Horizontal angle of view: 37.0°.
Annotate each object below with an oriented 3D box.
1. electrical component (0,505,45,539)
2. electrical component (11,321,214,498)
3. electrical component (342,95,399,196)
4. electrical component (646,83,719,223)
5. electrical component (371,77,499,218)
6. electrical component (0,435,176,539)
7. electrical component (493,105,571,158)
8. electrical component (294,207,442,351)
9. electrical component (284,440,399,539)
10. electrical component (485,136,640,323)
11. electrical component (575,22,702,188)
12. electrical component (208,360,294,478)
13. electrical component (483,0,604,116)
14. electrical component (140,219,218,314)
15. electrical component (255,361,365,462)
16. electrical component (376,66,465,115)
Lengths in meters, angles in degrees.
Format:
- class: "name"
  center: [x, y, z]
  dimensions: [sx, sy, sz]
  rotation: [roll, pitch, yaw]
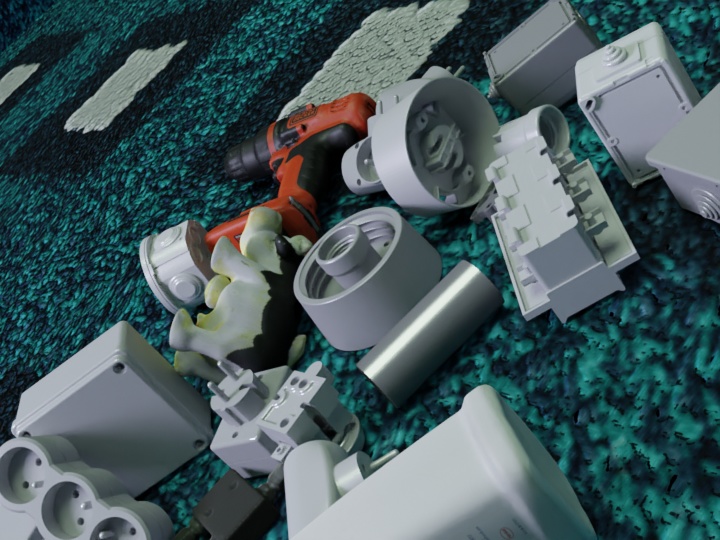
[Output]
- class: "electrical component"
  center: [-0.253, 0.225, 0.796]
  dimensions: [0.078, 0.057, 0.113]
  rotation: [-6, 44, 45]
- class: "electrical component"
  center: [-0.186, 0.113, 0.819]
  dimensions: [0.109, 0.108, 0.056]
  rotation: [-36, 27, 9]
- class: "electrical component"
  center: [0.025, -0.109, 0.918]
  dimensions: [0.077, 0.044, 0.079]
  rotation: [-10, 79, 42]
- class: "electrical component"
  center: [0.236, -0.070, 0.638]
  dimensions: [0.100, 0.048, 0.100]
  rotation: [-44, 29, -6]
- class: "electrical component"
  center: [0.059, -0.092, 0.826]
  dimensions: [0.064, 0.099, 0.099]
  rotation: [-22, 34, 41]
- class: "electrical component"
  center: [-0.188, 0.166, 0.761]
  dimensions: [0.138, 0.074, 0.052]
  rotation: [31, 93, 17]
- class: "electrical component"
  center: [0.129, -0.100, 0.814]
  dimensions: [0.046, 0.040, 0.040]
  rotation: [-15, 37, 47]
- class: "electrical component"
  center: [0.000, 0.000, 0.805]
  dimensions: [0.108, 0.060, 0.108]
  rotation: [-29, 31, 20]
- class: "electrical component"
  center: [-0.008, 0.135, 0.646]
  dimensions: [0.079, 0.044, 0.077]
  rotation: [-33, 30, 13]
- class: "electrical component"
  center: [0.124, -0.032, 0.701]
  dimensions: [0.079, 0.063, 0.121]
  rotation: [-31, 30, 15]
- class: "electrical component"
  center: [0.185, -0.115, 0.710]
  dimensions: [0.062, 0.096, 0.061]
  rotation: [-25, 32, 26]
- class: "electrical component"
  center: [-0.078, 0.095, 0.749]
  dimensions: [0.047, 0.076, 0.065]
  rotation: [-17, 37, 36]
- class: "electrical component"
  center: [0.147, -0.162, 0.862]
  dimensions: [0.096, 0.061, 0.061]
  rotation: [-38, 28, 20]
- class: "electrical component"
  center: [-0.159, -0.002, 0.976]
  dimensions: [0.051, 0.080, 0.080]
  rotation: [-26, 32, 15]
- class: "electrical component"
  center: [-0.029, 0.103, 0.704]
  dimensions: [0.048, 0.055, 0.066]
  rotation: [7, 53, 53]
- class: "electrical component"
  center: [0.064, -0.153, 0.955]
  dimensions: [0.079, 0.044, 0.077]
  rotation: [-51, 31, -18]
